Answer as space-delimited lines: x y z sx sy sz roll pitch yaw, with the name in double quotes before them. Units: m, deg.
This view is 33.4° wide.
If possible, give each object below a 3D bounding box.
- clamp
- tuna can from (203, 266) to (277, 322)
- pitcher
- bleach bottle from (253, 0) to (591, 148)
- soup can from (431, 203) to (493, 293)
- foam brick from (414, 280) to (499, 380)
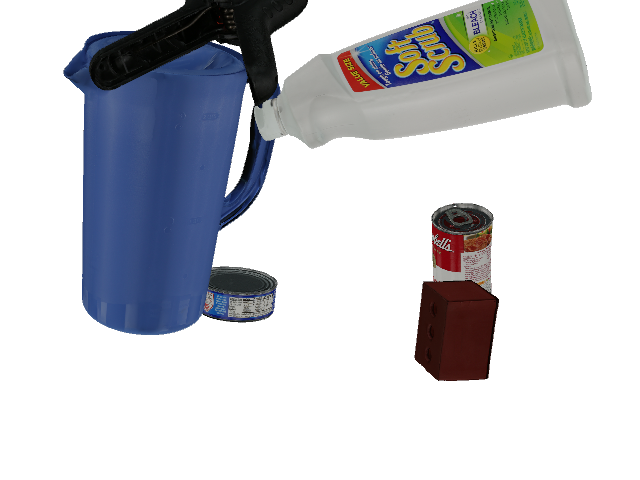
"clamp" -0.049 -0.136 0.660 0.120 0.039 0.171 20 51 24
"tuna can" -0.089 0.056 1.116 0.086 0.034 0.086 6 16 -2
"pitcher" -0.130 -0.048 0.906 0.149 0.243 0.145 13 23 9
"bleach bottle" 0.071 -0.119 0.819 0.251 0.102 0.068 -15 -37 12
"soup can" 0.160 0.018 1.200 0.068 0.102 0.068 -4 30 2
"foam brick" 0.120 0.080 0.950 0.051 0.078 0.053 -2 18 -21
